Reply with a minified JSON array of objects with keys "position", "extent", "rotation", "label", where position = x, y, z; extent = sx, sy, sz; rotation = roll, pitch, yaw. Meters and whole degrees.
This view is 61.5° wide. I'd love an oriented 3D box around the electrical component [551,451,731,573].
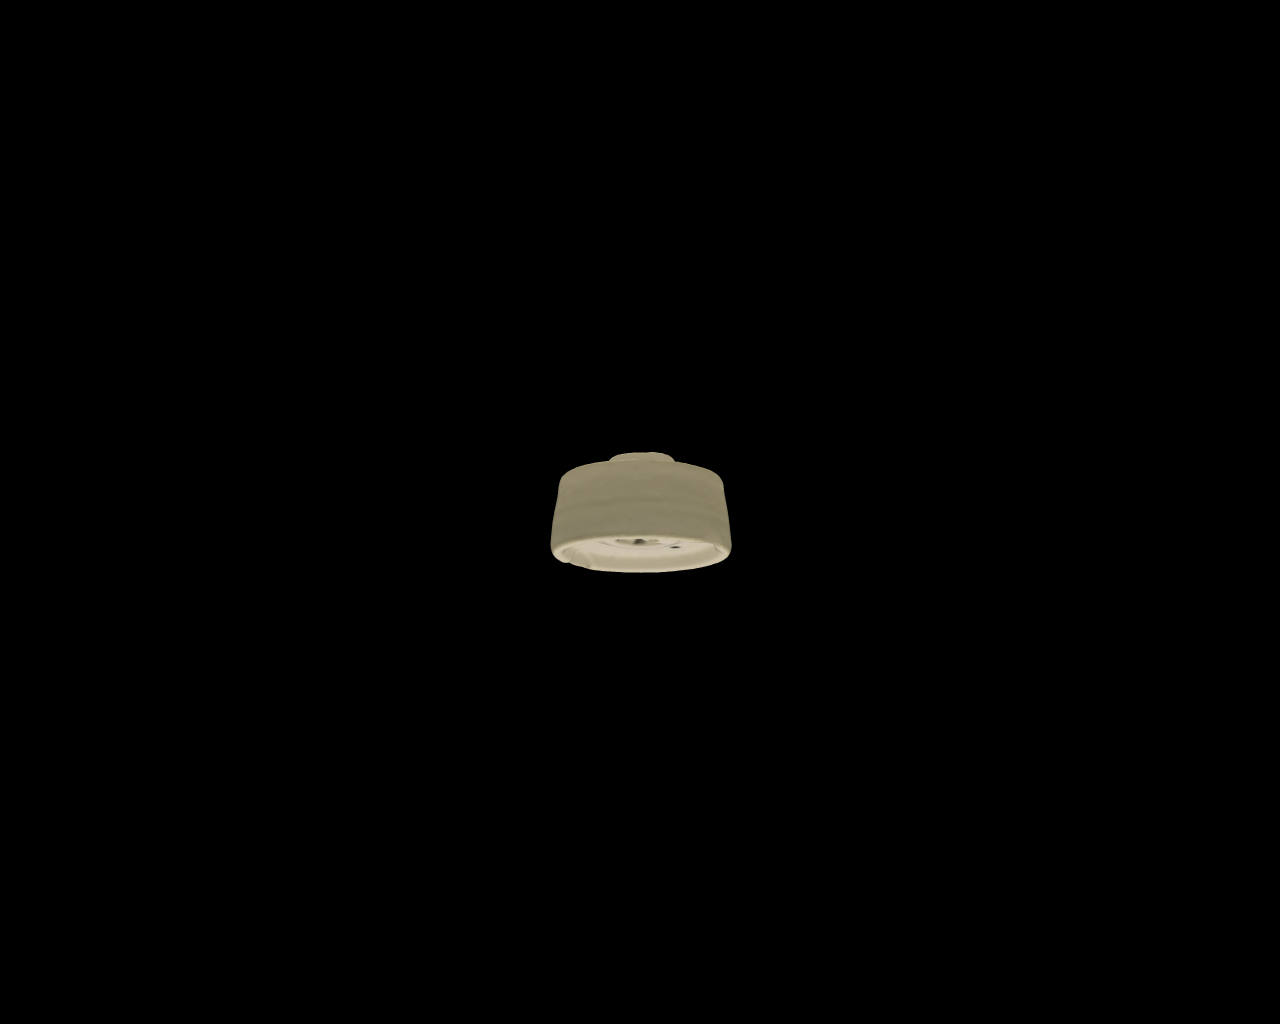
[{"position":[0.001,-0.003,0.650],"extent":[0.108,0.060,0.108],"rotation":[0,-14,0],"label":"electrical component"}]
